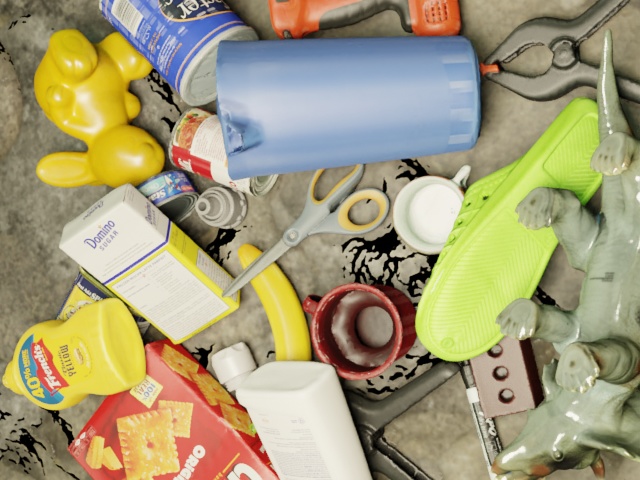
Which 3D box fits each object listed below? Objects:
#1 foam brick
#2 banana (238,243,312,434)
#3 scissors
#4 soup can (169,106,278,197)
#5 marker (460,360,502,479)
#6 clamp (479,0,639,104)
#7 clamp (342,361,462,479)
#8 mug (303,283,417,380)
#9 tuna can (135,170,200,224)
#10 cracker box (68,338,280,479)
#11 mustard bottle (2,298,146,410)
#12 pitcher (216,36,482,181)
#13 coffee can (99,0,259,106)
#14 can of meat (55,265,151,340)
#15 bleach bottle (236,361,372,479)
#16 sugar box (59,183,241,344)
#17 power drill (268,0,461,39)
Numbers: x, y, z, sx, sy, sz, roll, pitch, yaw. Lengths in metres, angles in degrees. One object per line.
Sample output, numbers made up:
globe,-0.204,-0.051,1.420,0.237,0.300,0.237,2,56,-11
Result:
foam brick,0.177,0.124,1.018,0.053,0.051,0.078,-16,85,21
banana,-0.045,0.099,1.106,0.069,0.037,0.198,-3,81,-10
scissors,-0.007,0.001,1.089,0.096,0.016,0.202,35,91,10
soup can,-0.097,-0.092,1.116,0.102,0.068,0.068,22,99,19
marker,0.160,0.175,1.044,0.020,0.020,0.121,-18,84,21
clamp,0.238,-0.164,0.995,0.172,0.039,0.120,-18,80,26
clamp,0.054,0.188,1.074,0.210,0.036,0.164,8,102,24
mug,0.038,0.082,1.058,0.117,0.081,0.093,21,99,20
tuna can,-0.172,-0.038,1.138,0.086,0.086,0.034,-37,76,19
cracker box,-0.146,0.237,1.141,0.214,0.072,0.164,44,106,15
mustard bottle,-0.274,0.130,1.141,0.192,0.058,0.096,-20,88,34
pitcher,0.025,-0.136,1.017,0.243,0.145,0.149,-4,71,2
coffee can,-0.147,-0.224,1.114,0.140,0.102,0.103,46,106,15
can of meat,-0.238,0.085,1.183,0.102,0.057,0.084,35,106,18
bleach bottle,0.005,0.243,1.056,0.103,0.068,0.251,-4,113,40
sugar box,-0.173,0.027,1.106,0.093,0.048,0.176,-32,120,21
power drill,0.039,-0.275,1.044,0.188,0.057,0.184,-8,87,9
